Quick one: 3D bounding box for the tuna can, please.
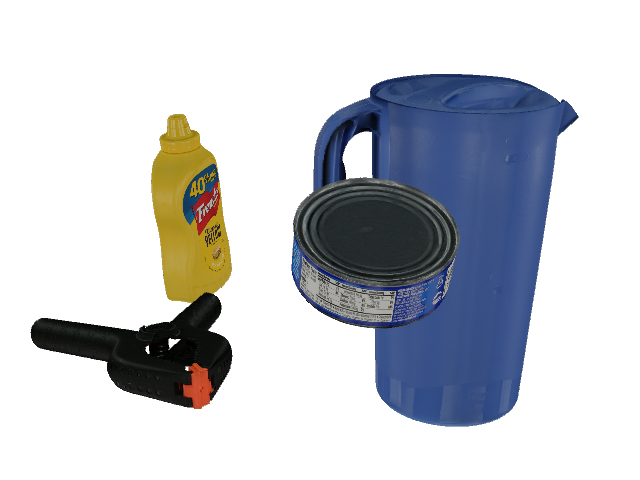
[{"bbox_3d":[0.028,0.006,0.556,0.086,0.034,0.086,3,39,-3],"label":"tuna can"}]

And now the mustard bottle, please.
[{"bbox_3d":[-0.137,-0.038,1.115,0.058,0.192,0.096,6,26,24],"label":"mustard bottle"}]

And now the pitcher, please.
[{"bbox_3d":[0.087,0.006,0.766,0.149,0.243,0.144,12,22,27],"label":"pitcher"}]

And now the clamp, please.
[{"bbox_3d":[-0.120,0.082,0.843,0.164,0.036,0.210,-11,16,-30],"label":"clamp"}]
